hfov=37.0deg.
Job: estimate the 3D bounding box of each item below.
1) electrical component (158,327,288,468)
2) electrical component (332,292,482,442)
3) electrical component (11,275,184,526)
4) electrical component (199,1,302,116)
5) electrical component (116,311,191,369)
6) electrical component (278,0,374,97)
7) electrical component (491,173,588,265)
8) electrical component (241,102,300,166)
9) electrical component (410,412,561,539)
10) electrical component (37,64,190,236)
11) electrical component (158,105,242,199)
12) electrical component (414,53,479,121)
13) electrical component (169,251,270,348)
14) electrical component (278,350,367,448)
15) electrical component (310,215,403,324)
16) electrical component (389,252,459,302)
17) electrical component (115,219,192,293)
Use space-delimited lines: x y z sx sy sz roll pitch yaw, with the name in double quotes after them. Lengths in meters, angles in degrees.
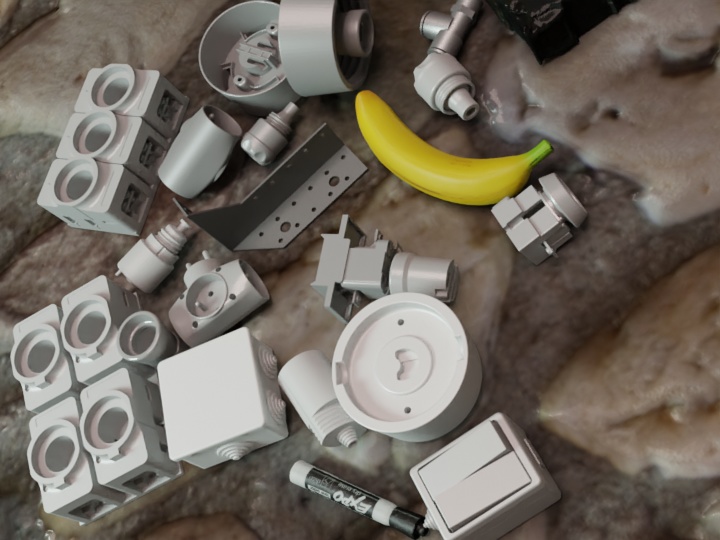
-0.111 0.107 0.881 0.100 0.048 0.099 -23 60 15 "electrical component"
0.040 0.077 0.813 0.108 0.060 0.108 -10 64 22 "electrical component"
-0.233 0.109 0.932 0.105 0.060 0.186 -29 58 12 "electrical component"
-0.092 -0.195 0.997 0.099 0.064 0.099 -14 60 24 "electrical component"
-0.171 0.066 0.918 0.044 0.065 0.044 -11 63 22 "electrical component"
-0.022 -0.207 0.947 0.060 0.108 0.108 3 69 21 "electrical component"
0.141 -0.041 0.827 0.055 0.048 0.066 -39 56 14 "electrical component"
-0.079 -0.126 0.979 0.035 0.035 0.061 38 85 34 "electrical component"
0.082 0.153 0.758 0.096 0.061 0.061 -35 57 8 "electrical component"
-0.239 -0.117 1.037 0.089 0.062 0.150 8 72 29 "electrical component"
-0.148 -0.117 0.999 0.077 0.044 0.079 -50 27 22 "electrical component"
0.076 -0.152 0.909 0.043 0.043 0.062 -40 59 5 "electrical component"
-0.129 0.017 0.933 0.077 0.044 0.079 -36 56 8 "electrical component"
-0.026 0.106 0.843 0.043 0.043 0.081 -41 57 4 "electrical component"
0.000 0.000 0.879 0.064 0.042 0.081 2 69 25 "electrical component"
0.051 0.007 0.853 0.046 0.040 0.040 4 70 22 "electrical component"
-0.184 -0.014 0.976 0.078 0.040 0.040 -46 56 1 "electrical component"
